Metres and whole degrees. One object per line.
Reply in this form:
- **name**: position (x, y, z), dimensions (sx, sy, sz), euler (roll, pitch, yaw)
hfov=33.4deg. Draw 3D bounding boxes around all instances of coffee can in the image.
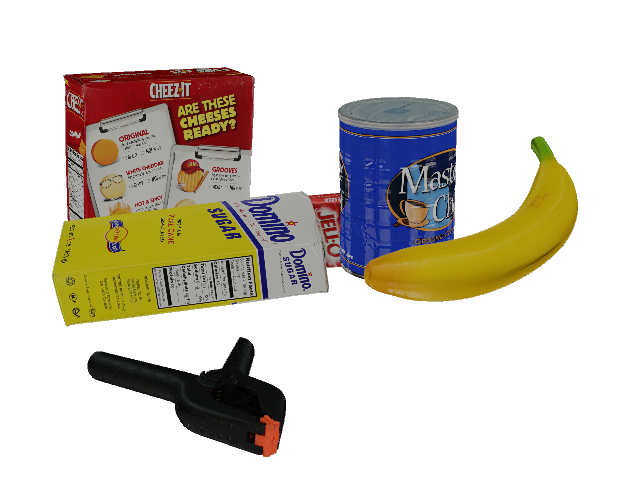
- **coffee can**: position (0.067, -0.046, 0.931), dimensions (0.103, 0.140, 0.103), euler (-1, 19, 0)

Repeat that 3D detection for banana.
- **banana**: position (0.112, -0.002, 0.684), dimensions (0.070, 0.037, 0.197), euler (34, 47, 26)

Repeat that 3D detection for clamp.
- **clamp**: position (-0.085, 0.129, 0.929), dimensions (0.164, 0.036, 0.210), euler (-7, 18, -38)

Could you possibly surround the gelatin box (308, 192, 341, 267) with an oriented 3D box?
- **gelatin box**: position (0.005, -0.011, 1.262), dimensions (0.073, 0.089, 0.030), euler (-3, 29, 9)

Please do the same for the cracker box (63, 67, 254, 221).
- **cracker box**: position (-0.150, -0.049, 0.993), dimensions (0.163, 0.214, 0.072), euler (-8, 20, -29)

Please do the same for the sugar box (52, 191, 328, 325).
- **sugar box**: position (-0.088, 0.009, 0.728), dimensions (0.176, 0.048, 0.093), euler (-10, 25, -4)
